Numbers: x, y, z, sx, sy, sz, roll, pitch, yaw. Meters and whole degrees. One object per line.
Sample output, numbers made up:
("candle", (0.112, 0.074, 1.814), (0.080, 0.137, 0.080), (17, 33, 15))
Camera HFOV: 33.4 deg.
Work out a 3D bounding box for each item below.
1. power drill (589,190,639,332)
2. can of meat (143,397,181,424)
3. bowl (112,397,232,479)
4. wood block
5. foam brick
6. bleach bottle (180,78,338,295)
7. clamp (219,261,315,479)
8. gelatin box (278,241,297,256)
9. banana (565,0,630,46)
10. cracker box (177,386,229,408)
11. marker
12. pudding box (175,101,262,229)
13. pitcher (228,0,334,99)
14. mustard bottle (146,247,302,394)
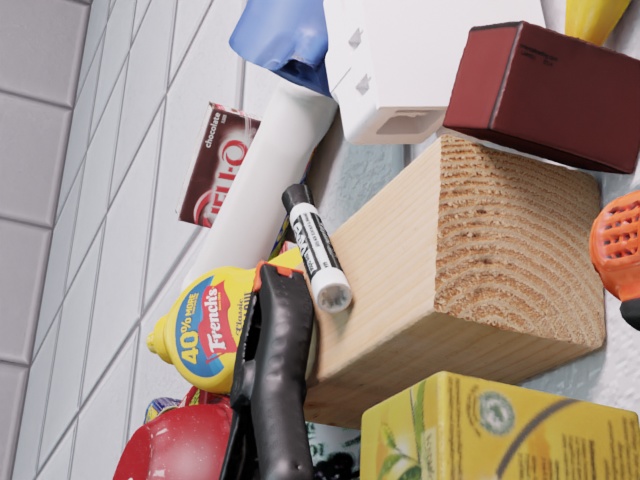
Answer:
("power drill", (0.153, 0.054, 0.331), (0.185, 0.057, 0.187), (-22, 54, 62))
("can of meat", (-0.152, 0.212, 1.072), (0.084, 0.057, 0.102), (-177, 100, -73))
("bowl", (-0.113, 0.184, 0.764), (0.162, 0.055, 0.162), (-51, 28, 40))
("wood block", (0.053, 0.036, 0.572), (0.206, 0.090, 0.091), (137, 142, -59))
("foam brick", (0.108, -0.067, 0.504), (0.051, 0.078, 0.053), (-159, 84, -71))
("bleach bottle", (-0.040, -0.055, 0.903), (0.102, 0.068, 0.251), (-61, -4, -65))
("clamp", (-0.032, 0.092, 0.574), (0.120, 0.039, 0.171), (-53, 22, 39))
("gelatin box", (-0.026, 0.057, 0.862), (0.089, 0.030, 0.073), (-98, 28, -47))
("banana", (0.162, -0.173, 0.481), (0.198, 0.037, 0.069), (124, 154, -45))
("cracker box", (-0.096, 0.232, 0.868), (0.164, 0.072, 0.213), (127, 154, -47))
("marker", (-0.004, 0.001, 0.587), (0.121, 0.020, 0.020), (-111, 39, -59))
("pudding box", (-0.075, -0.062, 0.987), (0.039, 0.090, 0.113), (-133, 59, -68))
("pitcher", (0.041, -0.218, 0.732), (0.149, 0.144, 0.243), (44, 117, 47))
("mustard bottle", (-0.061, 0.065, 0.800), (0.192, 0.058, 0.096), (-14, 67, 39))
